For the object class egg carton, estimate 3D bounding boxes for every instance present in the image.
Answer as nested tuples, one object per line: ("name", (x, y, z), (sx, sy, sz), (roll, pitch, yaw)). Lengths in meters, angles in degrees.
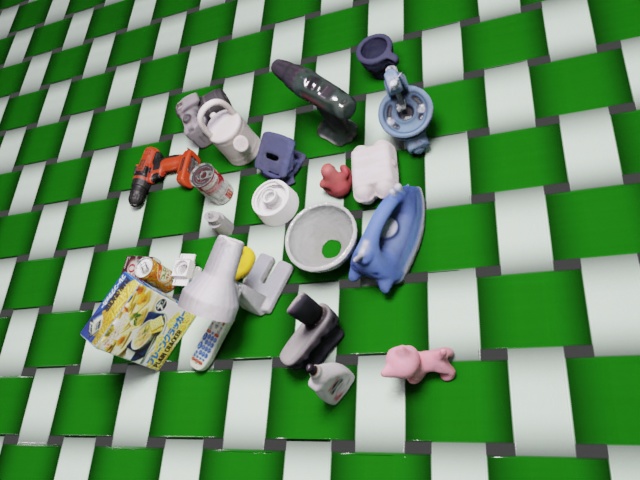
("egg carton", (0.124, -0.153, 1.292), (0.107, 0.070, 0.150), (-12, 61, 18))

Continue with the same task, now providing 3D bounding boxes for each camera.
("camera", (-0.314, -0.350, 1.562), (0.136, 0.101, 0.143), (-28, 57, 9))

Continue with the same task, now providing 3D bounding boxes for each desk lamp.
("desk lamp", (-0.182, 0.091, 1.219), (0.117, 0.214, 0.203), (19, 74, 30))

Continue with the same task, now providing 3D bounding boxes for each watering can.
("watering can", (-0.229, -0.275, 1.432), (0.172, 0.195, 0.101), (20, 75, 30))

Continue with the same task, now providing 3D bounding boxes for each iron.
("iron", (0.139, -0.030, 1.181), (0.118, 0.142, 0.258), (17, 74, 30))

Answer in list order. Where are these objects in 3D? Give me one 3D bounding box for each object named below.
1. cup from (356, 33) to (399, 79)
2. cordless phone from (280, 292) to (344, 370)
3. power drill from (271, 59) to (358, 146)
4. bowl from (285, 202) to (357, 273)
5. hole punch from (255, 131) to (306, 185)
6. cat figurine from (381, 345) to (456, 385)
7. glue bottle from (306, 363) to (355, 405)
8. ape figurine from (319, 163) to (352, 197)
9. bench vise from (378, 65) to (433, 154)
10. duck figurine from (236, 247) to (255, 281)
("cup", (0.155, -0.438, 1.403), (0.117, 0.095, 0.092), (34, 82, 33))
("cordless phone", (-0.042, 0.177, 1.132), (0.093, 0.186, 0.148), (30, 80, 32))
("power drill", (0.002, -0.318, 1.343), (0.228, 0.209, 0.076), (33, 82, 33))
("bowl", (0.012, 0.005, 1.260), (0.167, 0.075, 0.167), (-10, 62, 19))
("hole punch", (-0.103, -0.200, 1.402), (0.108, 0.091, 0.101), (22, 76, 31))
("cat figurine", (0.177, 0.222, 1.054), (0.127, 0.118, 0.067), (-14, 61, 17))
("glue bottle", (0.010, 0.260, 1.076), (0.037, 0.174, 0.078), (28, 79, 32))
("ape figurine", (0.031, -0.144, 1.314), (0.077, 0.092, 0.076), (-21, 59, 13))
("bench vise", (0.164, -0.315, 1.263), (0.121, 0.220, 0.207), (-36, 57, 4))
("duck figurine", (-0.210, 0.046, 1.330), (0.104, 0.086, 0.077), (-43, 56, -1))
